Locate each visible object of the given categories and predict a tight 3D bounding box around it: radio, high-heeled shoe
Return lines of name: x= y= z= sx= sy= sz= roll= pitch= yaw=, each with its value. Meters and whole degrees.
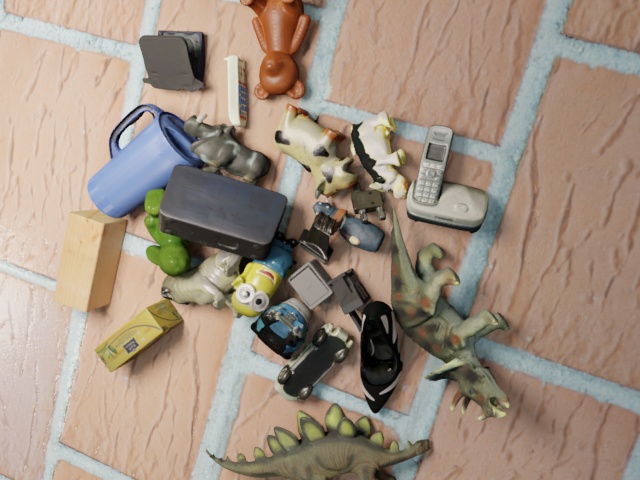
radio: x=-0.189 y=-0.052 z=1.040 sx=0.230 sy=0.073 sz=0.131 roll=16 pitch=56 yaw=-4
high-heeled shoe: x=0.110 y=0.236 z=1.036 sx=0.086 sy=0.145 sz=0.248 roll=3 pitch=95 yaw=15

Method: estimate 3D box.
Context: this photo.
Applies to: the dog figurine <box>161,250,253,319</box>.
dog figurine: x=-0.240 y=0.066 z=1.142 sx=0.191 sy=0.121 sz=0.172 roll=15 pitch=66 yaw=30

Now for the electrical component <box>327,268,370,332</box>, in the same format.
electrical component: x=0.068 y=0.120 z=1.070 sx=0.048 sy=0.075 sz=0.119 roll=-33 pitch=82 yaw=17

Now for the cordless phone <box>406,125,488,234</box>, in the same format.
cordless phone: x=0.245 y=-0.113 z=0.996 sx=0.147 sy=0.088 sz=0.184 roll=13 pitch=95 yaw=13

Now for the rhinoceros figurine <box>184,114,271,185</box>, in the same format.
rhinoceros figurine: x=-0.189 y=-0.180 z=1.080 sx=0.190 sy=0.073 sz=0.112 roll=30 pitch=72 yaw=-8

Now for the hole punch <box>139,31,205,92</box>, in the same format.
hole punch: x=-0.298 y=-0.375 z=1.115 sx=0.142 sy=0.092 sz=0.115 roll=6 pitch=127 yaw=11

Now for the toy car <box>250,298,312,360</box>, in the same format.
toy car: x=-0.068 y=0.167 z=1.093 sx=0.109 sy=0.161 sz=0.103 roll=39 pitch=60 yaw=6

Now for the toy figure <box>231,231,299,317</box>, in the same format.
toy figure: x=-0.109 y=0.073 z=1.085 sx=0.082 sy=0.089 sz=0.180 roll=22 pitch=66 yaw=15

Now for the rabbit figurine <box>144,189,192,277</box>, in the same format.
rabbit figurine: x=-0.313 y=0.000 z=1.111 sx=0.159 sy=0.121 sz=0.170 roll=-39 pitch=51 yaw=51

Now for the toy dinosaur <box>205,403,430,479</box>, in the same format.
toy dinosaur: x=-0.006 y=0.455 z=1.118 sx=0.472 sy=0.105 sz=0.198 roll=-15 pitch=85 yaw=7

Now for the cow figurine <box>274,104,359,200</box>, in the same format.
cow figurine: x=-0.008 y=-0.164 z=1.052 sx=0.195 sy=0.085 sz=0.127 roll=37 pitch=110 yaw=13

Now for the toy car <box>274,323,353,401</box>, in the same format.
toy car: x=-0.015 y=0.254 z=1.114 sx=0.073 sy=0.056 sz=0.201 roll=39 pitch=104 yaw=-10

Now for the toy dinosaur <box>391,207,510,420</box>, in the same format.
toy dinosaur: x=0.214 y=0.145 z=1.020 sx=0.192 sy=0.131 sz=0.405 roll=-43 pitch=79 yaw=15

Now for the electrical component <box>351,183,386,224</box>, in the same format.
electrical component: x=0.095 y=-0.076 z=1.053 sx=0.063 sy=0.021 sz=0.094 roll=-10 pitch=59 yaw=-3

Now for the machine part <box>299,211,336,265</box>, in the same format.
machine part: x=-0.002 y=-0.003 z=1.057 sx=0.084 sy=0.138 sz=0.039 roll=44 pitch=62 yaw=11

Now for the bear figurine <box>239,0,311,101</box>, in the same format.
bear figurine: x=-0.087 y=-0.374 z=1.031 sx=0.120 sy=0.132 sz=0.195 roll=7 pitch=92 yaw=16

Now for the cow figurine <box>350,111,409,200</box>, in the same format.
cow figurine: x=0.113 y=-0.152 z=1.031 sx=0.098 sy=0.068 sz=0.167 roll=-15 pitch=89 yaw=21

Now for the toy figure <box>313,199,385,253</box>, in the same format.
toy figure: x=0.052 y=-0.027 z=1.064 sx=0.155 sy=0.064 sz=0.057 roll=28 pitch=105 yaw=11

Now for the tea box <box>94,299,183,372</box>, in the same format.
tea box: x=-0.401 y=0.209 z=1.192 sx=0.169 sy=0.098 sz=0.068 roll=-36 pitch=87 yaw=14
